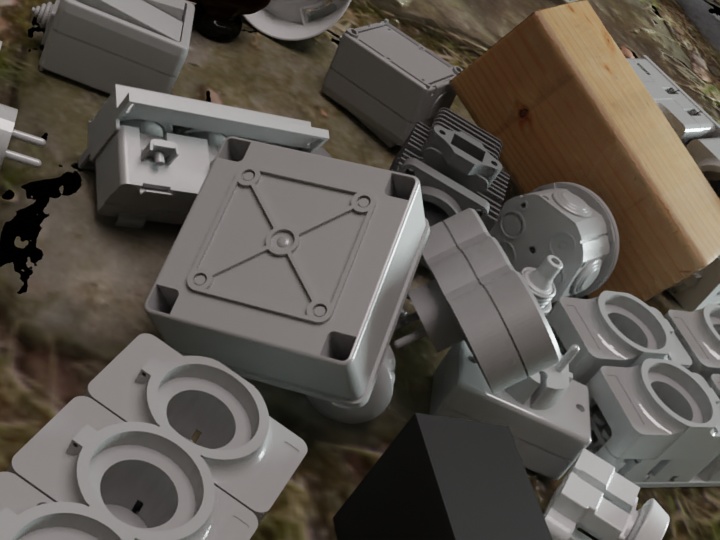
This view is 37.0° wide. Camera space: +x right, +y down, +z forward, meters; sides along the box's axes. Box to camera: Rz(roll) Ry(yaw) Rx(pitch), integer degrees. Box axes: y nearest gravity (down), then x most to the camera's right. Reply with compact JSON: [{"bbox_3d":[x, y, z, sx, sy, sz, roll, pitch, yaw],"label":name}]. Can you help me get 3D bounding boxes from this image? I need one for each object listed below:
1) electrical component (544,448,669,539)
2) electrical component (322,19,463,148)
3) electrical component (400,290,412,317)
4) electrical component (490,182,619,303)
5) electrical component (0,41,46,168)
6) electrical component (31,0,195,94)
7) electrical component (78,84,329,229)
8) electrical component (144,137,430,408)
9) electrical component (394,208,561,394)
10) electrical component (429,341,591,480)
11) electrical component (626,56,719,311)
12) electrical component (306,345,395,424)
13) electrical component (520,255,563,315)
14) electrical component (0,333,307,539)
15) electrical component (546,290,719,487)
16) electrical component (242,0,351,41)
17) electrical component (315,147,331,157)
[{"bbox_3d":[0.130,0.133,0.573,0.055,0.048,0.066,32,34,12],"label":"electrical component"},{"bbox_3d":[0.018,-0.142,0.808,0.096,0.061,0.062,37,35,16],"label":"electrical component"},{"bbox_3d":[0.000,0.000,0.630,0.076,0.047,0.083,36,35,5],"label":"electrical component"},{"bbox_3d":[0.127,-0.017,0.719,0.080,0.080,0.051,48,35,21],"label":"electrical component"},{"bbox_3d":[-0.200,-0.071,0.554,0.074,0.052,0.138,17,38,-22],"label":"electrical component"},{"bbox_3d":[-0.157,-0.153,0.679,0.096,0.061,0.061,19,37,-19],"label":"electrical component"},{"bbox_3d":[-0.088,-0.057,0.614,0.121,0.079,0.063,6,65,-33],"label":"electrical component"},{"bbox_3d":[-0.033,-0.001,0.532,0.109,0.056,0.108,14,64,15],"label":"electrical component"},{"bbox_3d":[0.049,0.020,0.579,0.052,0.074,0.138,63,2,-26],"label":"electrical component"},{"bbox_3d":[0.093,0.063,0.597,0.083,0.075,0.047,24,35,-8],"label":"electrical component"},{"bbox_3d":[0.241,-0.070,0.852,0.060,0.105,0.186,-10,53,-44],"label":"electrical component"},{"bbox_3d":[-0.002,0.049,0.574,0.048,0.048,0.062,31,26,-3],"label":"electrical component"},{"bbox_3d":[0.107,0.016,0.682,0.035,0.061,0.035,21,36,-17],"label":"electrical component"},{"bbox_3d":[-0.094,0.100,0.423,0.089,0.061,0.150,35,35,2],"label":"electrical component"},{"bbox_3d":[0.205,0.077,0.686,0.186,0.060,0.105,7,43,-33],"label":"electrical component"},{"bbox_3d":[-0.048,-0.235,0.835,0.099,0.099,0.064,29,29,-5],"label":"electrical component"},{"bbox_3d":[-0.033,-0.066,0.695,0.035,0.035,0.061,20,34,-17],"label":"electrical component"}]
